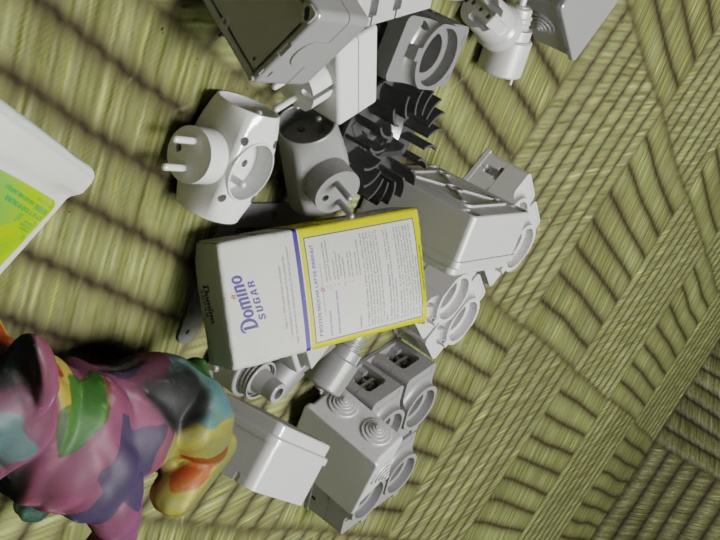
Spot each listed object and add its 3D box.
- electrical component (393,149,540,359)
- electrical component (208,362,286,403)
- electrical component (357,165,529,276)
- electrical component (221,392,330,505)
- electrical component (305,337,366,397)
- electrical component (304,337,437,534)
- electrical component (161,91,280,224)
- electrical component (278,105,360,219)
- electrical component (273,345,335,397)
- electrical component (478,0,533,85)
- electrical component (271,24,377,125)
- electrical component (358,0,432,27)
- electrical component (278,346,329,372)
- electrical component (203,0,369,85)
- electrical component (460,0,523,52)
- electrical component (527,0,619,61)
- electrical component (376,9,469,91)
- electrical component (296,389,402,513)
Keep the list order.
[{"bbox_3d":[0.103,-0.012,1.069,0.186,0.060,0.105,-51,153,-12],"label":"electrical component"},{"bbox_3d":[-0.086,0.082,0.851,0.048,0.062,0.048,-40,148,-31],"label":"electrical component"},{"bbox_3d":[0.072,-0.046,0.927,0.109,0.109,0.056,-9,123,-56],"label":"electrical component"},{"bbox_3d":[-0.083,0.151,0.908,0.057,0.078,0.113,-62,154,-7],"label":"electrical component"},{"bbox_3d":[-0.018,0.080,0.986,0.078,0.040,0.040,-57,153,-2],"label":"electrical component"},{"bbox_3d":[0.013,0.175,1.119,0.105,0.060,0.186,-28,141,-44],"label":"electrical component"},{"bbox_3d":[-0.096,-0.073,0.689,0.079,0.044,0.077,-4,122,-58],"label":"electrical component"},{"bbox_3d":[-0.026,-0.068,0.774,0.043,0.079,0.077,-27,144,-16],"label":"electrical component"},{"bbox_3d":[-0.058,0.075,0.916,0.065,0.044,0.044,-50,153,-3],"label":"electrical component"},{"bbox_3d":[0.130,-0.202,0.932,0.040,0.040,0.078,-22,136,-49],"label":"electrical component"},{"bbox_3d":[-0.031,-0.133,0.731,0.077,0.047,0.065,-37,147,-29],"label":"electrical component"},{"bbox_3d":[0.010,-0.203,0.719,0.089,0.050,0.055,-28,141,-44],"label":"electrical component"},{"bbox_3d":[-0.040,0.026,0.870,0.096,0.061,0.061,-45,151,-23],"label":"electrical component"},{"bbox_3d":[-0.048,-0.163,0.626,0.062,0.096,0.061,-38,165,32],"label":"electrical component"},{"bbox_3d":[0.108,-0.208,0.892,0.040,0.040,0.046,-60,148,5],"label":"electrical component"},{"bbox_3d":[0.192,-0.253,0.970,0.099,0.048,0.099,-54,153,-8],"label":"electrical component"},{"bbox_3d":[0.036,-0.168,0.795,0.089,0.056,0.050,-9,127,-56],"label":"electrical component"},{"bbox_3d":[-0.015,0.168,1.021,0.048,0.100,0.099,-37,158,-42],"label":"electrical component"}]
